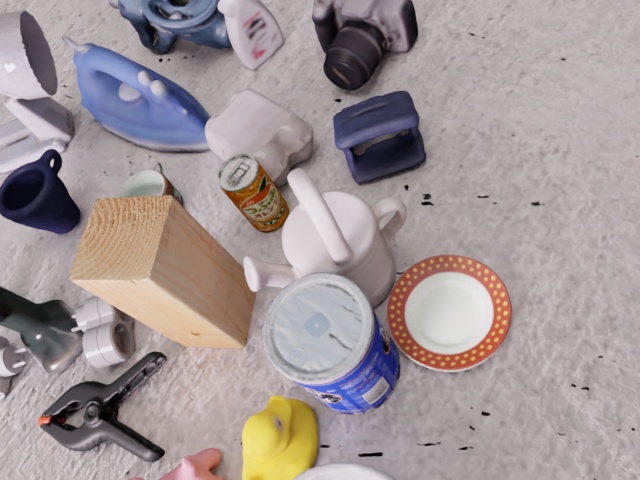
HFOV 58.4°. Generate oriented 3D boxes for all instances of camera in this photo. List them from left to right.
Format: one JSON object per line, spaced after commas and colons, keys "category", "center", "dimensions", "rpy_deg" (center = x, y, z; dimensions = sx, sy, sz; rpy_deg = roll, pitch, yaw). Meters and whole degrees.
{"category": "camera", "center": [0.044, -0.286, 0.787], "dimensions": [0.142, 0.101, 0.137], "rpy_deg": [20, 71, 27]}

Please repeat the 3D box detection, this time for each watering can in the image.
{"category": "watering can", "center": [0.006, 0.004, 0.589], "dimensions": [0.100, 0.194, 0.173], "rpy_deg": [37, 79, 31]}

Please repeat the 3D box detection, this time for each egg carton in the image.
{"category": "egg carton", "center": [-0.084, -0.138, 0.770], "dimensions": [0.150, 0.069, 0.107], "rpy_deg": [34, 78, 30]}

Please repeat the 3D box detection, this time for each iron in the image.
{"category": "iron", "center": [-0.262, -0.218, 0.831], "dimensions": [0.257, 0.142, 0.119], "rpy_deg": [26, 74, 28]}

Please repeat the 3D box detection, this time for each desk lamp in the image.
{"category": "desk lamp", "center": [-0.468, -0.221, 0.860], "dimensions": [0.203, 0.214, 0.118], "rpy_deg": [-20, 58, 8]}

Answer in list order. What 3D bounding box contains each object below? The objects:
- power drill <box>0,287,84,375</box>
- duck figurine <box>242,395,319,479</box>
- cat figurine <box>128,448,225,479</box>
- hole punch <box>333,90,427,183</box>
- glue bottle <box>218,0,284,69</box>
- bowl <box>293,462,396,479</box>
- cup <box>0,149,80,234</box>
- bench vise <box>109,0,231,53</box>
{"category": "power drill", "center": [-0.373, 0.083, 0.668], "dimensions": [0.228, 0.209, 0.076], "rpy_deg": [32, 77, 30]}
{"category": "duck figurine", "center": [-0.050, 0.202, 0.566], "dimensions": [0.077, 0.086, 0.105], "rpy_deg": [15, 69, 25]}
{"category": "cat figurine", "center": [-0.163, 0.254, 0.558], "dimensions": [0.128, 0.118, 0.067], "rpy_deg": [-37, 57, -3]}
{"category": "hole punch", "center": [0.067, -0.140, 0.707], "dimensions": [0.108, 0.091, 0.101], "rpy_deg": [-18, 59, 9]}
{"category": "glue bottle", "center": [-0.112, -0.331, 0.822], "dimensions": [0.037, 0.173, 0.078], "rpy_deg": [36, 79, 31]}
{"category": "bowl", "center": [0.027, 0.286, 0.502], "dimensions": [0.167, 0.075, 0.167], "rpy_deg": [-8, 61, 15]}
{"category": "cup", "center": [-0.384, -0.061, 0.817], "dimensions": [0.091, 0.095, 0.118], "rpy_deg": [10, 66, 23]}
{"category": "bench vise", "center": [-0.251, -0.373, 0.864], "dimensions": [0.207, 0.220, 0.121], "rpy_deg": [-6, 61, 16]}
